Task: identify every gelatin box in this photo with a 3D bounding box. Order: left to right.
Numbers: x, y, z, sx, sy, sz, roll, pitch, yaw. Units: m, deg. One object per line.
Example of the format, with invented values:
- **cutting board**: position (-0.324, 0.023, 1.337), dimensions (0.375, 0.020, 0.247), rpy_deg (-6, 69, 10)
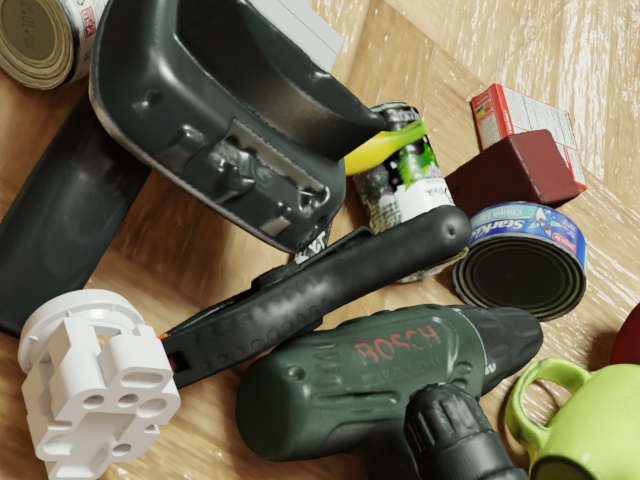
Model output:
- **gelatin box**: position (0.161, -0.073, 0.821), dimensions (0.089, 0.030, 0.073), rpy_deg (15, 55, -36)

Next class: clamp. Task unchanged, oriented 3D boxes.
- **clamp**: position (-0.007, 0.027, 0.528), dimensions (0.171, 0.120, 0.039), rpy_deg (-30, 90, -30)

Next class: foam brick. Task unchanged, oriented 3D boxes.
- **foam brick**: position (0.126, -0.034, 0.729), dimensions (0.051, 0.078, 0.053), rpy_deg (-13, 75, -45)

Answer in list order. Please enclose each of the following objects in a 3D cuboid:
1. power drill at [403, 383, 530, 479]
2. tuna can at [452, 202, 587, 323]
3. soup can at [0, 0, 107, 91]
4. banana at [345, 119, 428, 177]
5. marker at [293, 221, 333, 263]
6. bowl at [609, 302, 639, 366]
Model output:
- **power drill**: position (0.147, 0.136, 0.521), dimensions (0.187, 0.057, 0.184), rpy_deg (-13, 65, -26)
- **tuna can**: position (0.131, 0.015, 0.697), dimensions (0.086, 0.086, 0.033), rpy_deg (36, 45, -21)
- **soup can**: position (-0.121, -0.127, 0.563), dimensions (0.068, 0.069, 0.102), rpy_deg (52, 43, -5)
- **banana**: position (-0.031, -0.075, 0.602), dimensions (0.197, 0.070, 0.037), rpy_deg (20, 22, -36)
- **marker**: position (-0.004, 0.001, 0.630), dimensions (0.020, 0.020, 0.121), rpy_deg (34, 47, -24)
- **bowl**: position (0.251, 0.113, 0.746), dimensions (0.162, 0.055, 0.162), rpy_deg (51, 14, -19)
